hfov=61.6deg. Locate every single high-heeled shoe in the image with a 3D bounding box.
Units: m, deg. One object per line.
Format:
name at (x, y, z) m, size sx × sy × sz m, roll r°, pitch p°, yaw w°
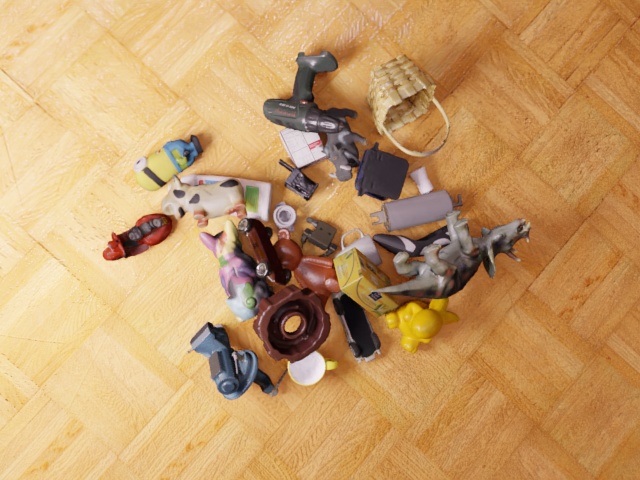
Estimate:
high-heeled shoe at (0.263, -0.020, 1.357) m, size 0.249 × 0.086 × 0.145 m, roll 20°, pitch 78°, yaw -13°

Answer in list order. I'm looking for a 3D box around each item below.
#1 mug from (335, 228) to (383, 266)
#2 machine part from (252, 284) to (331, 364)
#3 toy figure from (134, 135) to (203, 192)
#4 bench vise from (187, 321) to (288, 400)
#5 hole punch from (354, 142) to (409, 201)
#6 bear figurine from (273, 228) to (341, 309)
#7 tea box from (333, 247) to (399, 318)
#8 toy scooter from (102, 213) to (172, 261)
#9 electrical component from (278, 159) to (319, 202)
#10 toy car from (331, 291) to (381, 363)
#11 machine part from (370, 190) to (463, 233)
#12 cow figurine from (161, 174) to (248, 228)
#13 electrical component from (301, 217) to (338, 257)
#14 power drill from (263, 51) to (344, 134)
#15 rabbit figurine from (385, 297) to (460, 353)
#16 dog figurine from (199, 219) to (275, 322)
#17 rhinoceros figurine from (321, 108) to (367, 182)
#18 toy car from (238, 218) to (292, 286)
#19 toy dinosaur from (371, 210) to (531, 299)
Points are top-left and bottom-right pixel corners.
mug at (0.087, 0.033, 1.345) m, size 0.107 × 0.081 × 0.109 m, roll -27°, pitch 98°, yaw 1°
machine part at (-0.063, 0.189, 1.221) m, size 0.179 × 0.056 × 0.179 m, roll -6°, pitch 106°, yaw -23°
toy figure at (-0.372, -0.190, 1.322) m, size 0.180 × 0.082 × 0.089 m, roll -29°, pitch 87°, yaw -9°
bench vise at (-0.195, 0.300, 1.275) m, size 0.240 × 0.224 × 0.129 m, roll 39°, pitch 88°, yaw -32°
hole punch at (0.147, -0.162, 1.351) m, size 0.116 × 0.092 × 0.142 m, roll 19°, pitch 89°, yaw -13°
bear figurine at (-0.045, 0.071, 1.309) m, size 0.196 × 0.132 × 0.120 m, roll 35°, pitch 113°, yaw -8°
tea box at (0.111, 0.103, 1.287) m, size 0.068 × 0.098 × 0.169 m, roll -31°, pitch 133°, yaw 19°
toy scooter at (-0.441, -0.007, 1.276) m, size 0.184 × 0.135 × 0.075 m, roll -31°, pitch 88°, yaw -7°
electrical component at (-0.064, -0.151, 1.348) m, size 0.119 × 0.075 × 0.048 m, roll 34°, pitch 84°, yaw -6°
toy car at (0.091, 0.208, 1.347) m, size 0.073 × 0.056 × 0.201 m, roll -21°, pitch 89°, yaw -13°
machine part at (0.247, -0.074, 1.368) m, size 0.243 × 0.079 × 0.079 m, roll -12°, pitch 87°, yaw -7°
cow figurine at (-0.275, -0.098, 1.256) m, size 0.195 × 0.085 × 0.127 m, roll -13°, pitch 63°, yaw -4°
electrical component at (-0.001, -0.004, 1.361) m, size 0.102 × 0.045 × 0.078 m, roll 25°, pitch 56°, yaw -5°
power drill at (-0.019, -0.359, 1.332) m, size 0.232 × 0.086 × 0.207 m, roll 10°, pitch 79°, yaw 28°
rabbit figurine at (0.256, 0.202, 1.303) m, size 0.162 × 0.173 × 0.122 m, roll -25°, pitch 85°, yaw -2°
dog figurine at (-0.202, 0.066, 1.276) m, size 0.108 × 0.192 × 0.219 m, roll -27°, pitch 104°, yaw 0°
rhinoceros figurine at (0.054, -0.240, 1.344) m, size 0.112 × 0.073 × 0.190 m, roll -6°, pitch 82°, yaw -37°
toy car at (-0.133, 0.029, 1.261) m, size 0.053 × 0.089 × 0.202 m, roll -39°, pitch 55°, yaw 19°
toy dinosaur at (0.308, 0.064, 1.271) m, size 0.405 × 0.131 × 0.192 m, roll -36°, pitch 105°, yaw -11°
